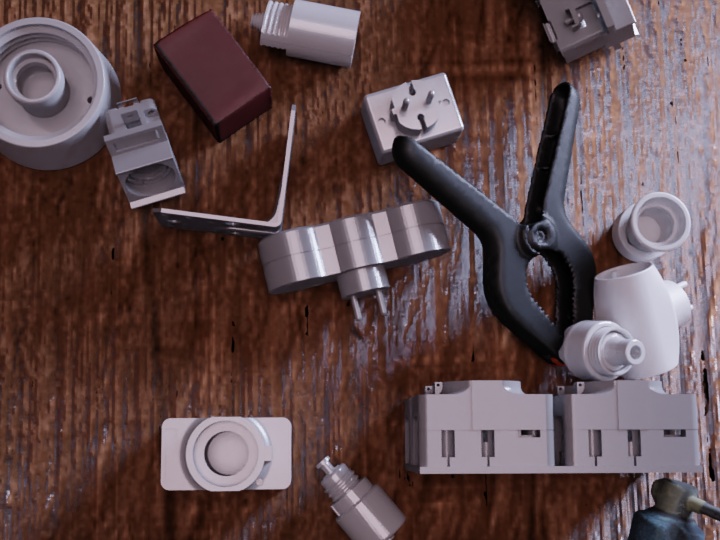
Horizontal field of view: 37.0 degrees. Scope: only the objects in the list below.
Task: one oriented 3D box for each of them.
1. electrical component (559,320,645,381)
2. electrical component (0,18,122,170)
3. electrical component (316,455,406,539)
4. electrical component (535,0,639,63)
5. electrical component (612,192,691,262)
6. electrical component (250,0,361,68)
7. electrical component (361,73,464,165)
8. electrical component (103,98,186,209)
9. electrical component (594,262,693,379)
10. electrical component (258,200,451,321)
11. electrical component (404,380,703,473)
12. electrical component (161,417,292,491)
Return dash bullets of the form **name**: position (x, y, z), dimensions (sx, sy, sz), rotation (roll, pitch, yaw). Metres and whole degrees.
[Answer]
- **electrical component**: position (0.174, 0.057, 0.759), dimensions (0.043, 0.062, 0.043), rotation (1, 87, -27)
- **electrical component**: position (-0.235, -0.133, 0.795), dimensions (0.108, 0.060, 0.108), rotation (0, 81, -3)
- **electrical component**: position (-0.002, 0.167, 0.771), dimensions (0.040, 0.040, 0.078), rotation (-40, 85, -8)
- **electrical component**: position (0.161, -0.227, 0.829), dimensions (0.063, 0.079, 0.121), rotation (-23, 82, 16)
- **electrical component**: position (0.217, -0.031, 0.807), dimensions (0.045, 0.055, 0.045), rotation (0, 81, -3)
- **electrical component**: position (-0.043, -0.183, 0.822), dimensions (0.081, 0.043, 0.043), rotation (10, 81, -2)
- **electrical component**: position (0.040, -0.117, 0.800), dimensions (0.066, 0.076, 0.047), rotation (-17, 83, -6)
- **electrical component**: position (-0.159, -0.087, 0.789), dimensions (0.042, 0.081, 0.063), rotation (-16, 60, -6)
- **electrical component**: position (0.218, 0.031, 0.800), dimensions (0.079, 0.043, 0.077), rotation (-21, 99, -28)
- **electrical component**: position (0.000, 0.000, 0.791), dimensions (0.138, 0.052, 0.073), rotation (-13, 82, -6)
- **electrical component**: position (0.128, 0.110, 0.754), dimensions (0.186, 0.105, 0.060), rotation (0, 81, -3)
- **electrical component**: position (-0.094, 0.130, 0.764), dimensions (0.089, 0.055, 0.050), rotation (0, 81, -3)
